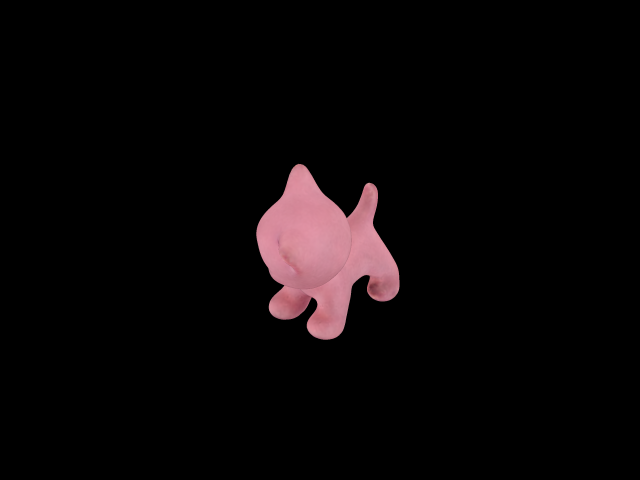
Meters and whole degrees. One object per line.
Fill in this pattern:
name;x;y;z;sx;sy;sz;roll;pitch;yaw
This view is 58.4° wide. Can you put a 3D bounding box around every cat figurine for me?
cat figurine;0.004;0.001;0.400;0.067;0.118;0.128;22;37;34
